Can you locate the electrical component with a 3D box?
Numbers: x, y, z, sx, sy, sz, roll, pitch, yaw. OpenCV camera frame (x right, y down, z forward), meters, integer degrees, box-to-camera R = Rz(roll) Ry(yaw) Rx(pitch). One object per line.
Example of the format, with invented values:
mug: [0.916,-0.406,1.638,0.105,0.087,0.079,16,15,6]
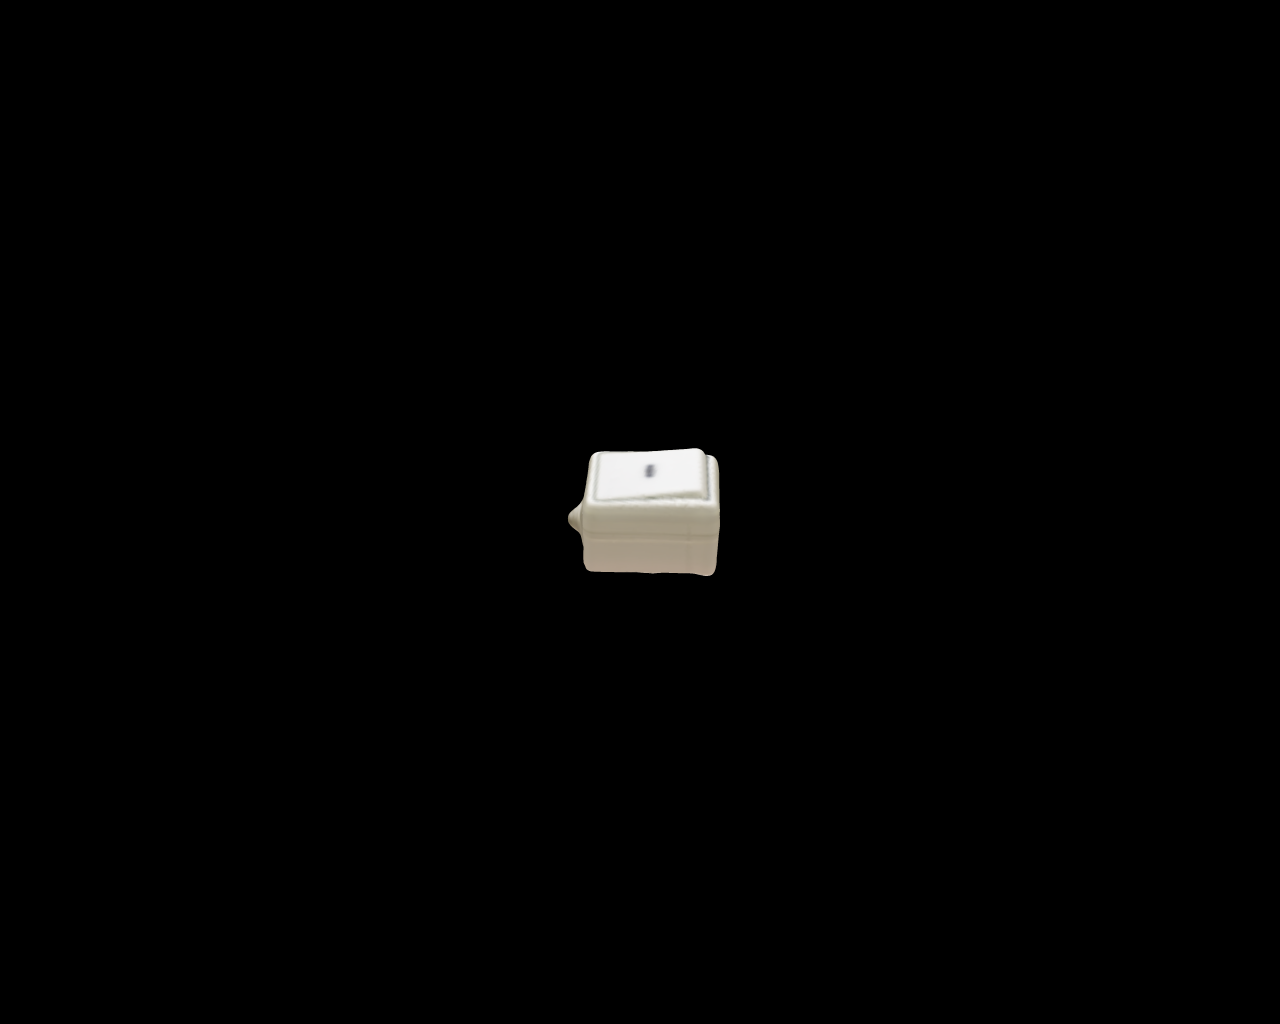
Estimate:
electrical component: [0.001,-0.003,0.650,0.096,0.061,0.062,2,36,2]
